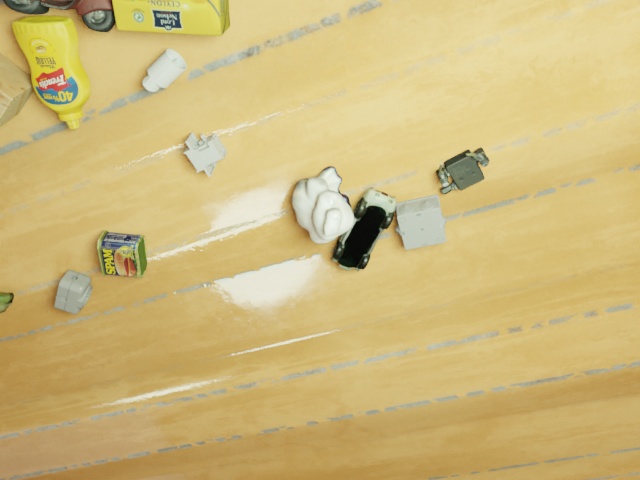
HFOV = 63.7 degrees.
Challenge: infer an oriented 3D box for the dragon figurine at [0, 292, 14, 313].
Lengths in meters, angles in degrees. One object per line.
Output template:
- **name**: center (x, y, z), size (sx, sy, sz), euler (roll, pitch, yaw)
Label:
- **dragon figurine**: center (-0.825, 0.092, 1.177), size (0.405, 0.125, 0.240), euler (-34, 133, 26)

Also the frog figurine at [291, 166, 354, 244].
- **frog figurine**: center (0.003, -0.048, 0.952), size (0.123, 0.163, 0.134), euler (4, 125, 4)
